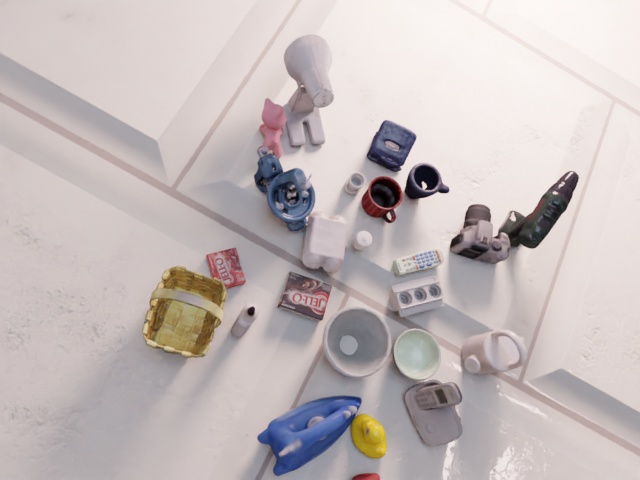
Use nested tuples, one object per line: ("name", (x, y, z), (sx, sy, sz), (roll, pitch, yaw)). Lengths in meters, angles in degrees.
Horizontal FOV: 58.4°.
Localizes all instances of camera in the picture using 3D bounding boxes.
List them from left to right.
("camera", (0.432, -0.022, 1.512), (0.143, 0.100, 0.137), (16, 70, -9))

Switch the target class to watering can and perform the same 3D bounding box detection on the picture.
("watering can", (0.421, 0.271, 1.368), (0.101, 0.194, 0.173), (46, 68, 3))

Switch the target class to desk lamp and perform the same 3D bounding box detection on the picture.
("desk lamp", (-0.024, -0.374, 1.442), (0.118, 0.213, 0.203), (-9, 76, -17))

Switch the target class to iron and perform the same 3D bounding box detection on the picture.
("iron", (0.001, 0.406, 1.246), (0.259, 0.141, 0.118), (-26, 81, -20))

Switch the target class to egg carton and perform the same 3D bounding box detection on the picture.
("egg carton", (0.013, 0.005, 1.412), (0.107, 0.069, 0.150), (11, 71, -11))

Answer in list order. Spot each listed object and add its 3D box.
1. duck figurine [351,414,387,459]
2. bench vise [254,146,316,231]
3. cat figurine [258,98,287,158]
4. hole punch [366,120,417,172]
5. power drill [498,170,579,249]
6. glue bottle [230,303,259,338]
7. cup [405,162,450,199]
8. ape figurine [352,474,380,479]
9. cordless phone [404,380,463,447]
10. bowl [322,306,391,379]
("duck figurine", (0.120, 0.445, 1.295), (0.078, 0.086, 0.104), (-28, 82, -20))
("bench vise", (-0.091, -0.132, 1.346), (0.207, 0.219, 0.122), (42, 68, 1))
("cat figurine", (-0.117, -0.286, 1.442), (0.067, 0.117, 0.128), (3, 73, -13))
("hole punch", (0.192, -0.250, 1.525), (0.109, 0.091, 0.101), (24, 69, -6))
("power drill", (0.565, -0.064, 1.501), (0.075, 0.208, 0.230), (36, 68, -1))
("glue bottle", (-0.160, 0.169, 1.261), (0.037, 0.173, 0.078), (32, 68, -3))
("cup", (0.275, -0.141, 1.511), (0.118, 0.095, 0.092), (22, 69, -7))
("ape figurine", (0.109, 0.549, 1.257), (0.076, 0.092, 0.078), (41, 68, 1))
("cordless phone", (0.278, 0.390, 1.300), (0.094, 0.185, 0.147), (-23, 80, -19))
("bowl", (0.079, 0.243, 1.353), (0.168, 0.074, 0.167), (4, 72, -13))
